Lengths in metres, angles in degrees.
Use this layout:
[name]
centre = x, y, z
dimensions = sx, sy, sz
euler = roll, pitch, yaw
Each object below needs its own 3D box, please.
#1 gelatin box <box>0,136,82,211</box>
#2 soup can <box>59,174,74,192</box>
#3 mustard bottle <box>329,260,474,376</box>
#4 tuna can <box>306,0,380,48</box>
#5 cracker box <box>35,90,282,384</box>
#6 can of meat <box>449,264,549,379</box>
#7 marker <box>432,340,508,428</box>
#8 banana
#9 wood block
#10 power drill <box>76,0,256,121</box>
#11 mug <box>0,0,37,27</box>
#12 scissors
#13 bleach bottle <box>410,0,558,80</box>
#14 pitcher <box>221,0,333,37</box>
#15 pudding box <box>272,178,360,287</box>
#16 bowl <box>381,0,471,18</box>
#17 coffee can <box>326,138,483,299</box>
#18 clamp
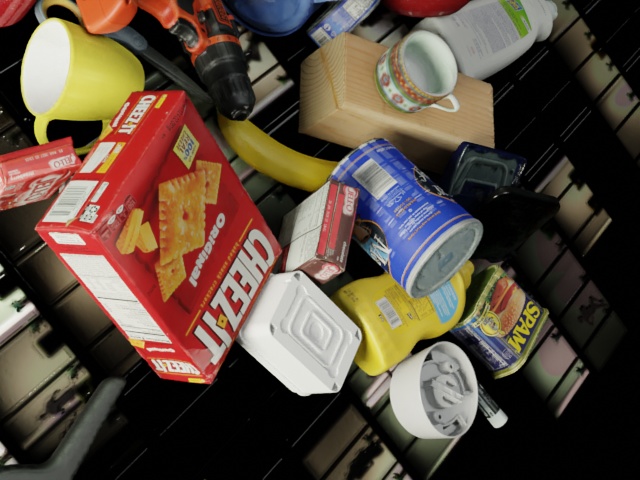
[gelatin box]
centre = -0.256, -0.053, 0.920
dimensions = 0.073, 0.089, 0.030
euler = -21, 85, -38
[soup can]
centre = -0.182, -0.060, 0.987
dimensions = 0.068, 0.069, 0.102
euler = 48, 53, -11
[mustard bottle]
centre = 0.100, 0.064, 1.143
dimensions = 0.191, 0.058, 0.096
euler = -27, 80, -38
[tuna can]
centre = 0.025, -0.248, 1.185
dimensions = 0.033, 0.086, 0.086
euler = 45, 54, -11
[cracker box]
centre = -0.130, 0.000, 0.943
dimensions = 0.164, 0.072, 0.213
euler = -62, 140, -32
[can of meat]
centre = 0.199, 0.090, 1.204
dimensions = 0.084, 0.058, 0.102
euler = 44, 54, -11
[marker]
centre = 0.164, 0.158, 1.179
dimensions = 0.121, 0.020, 0.020
euler = 50, 53, -9
[banana]
centre = -0.032, -0.089, 1.120
dimensions = 0.197, 0.037, 0.069
euler = 29, 59, -24
[wood block]
centre = 0.087, -0.148, 1.190
dimensions = 0.205, 0.090, 0.091
euler = 14, 67, -31
[power drill]
centre = -0.147, -0.207, 1.020
dimensions = 0.187, 0.057, 0.184
euler = 18, 42, -55
[mug]
centre = -0.300, -0.247, 0.964
dimensions = 0.117, 0.082, 0.093
euler = 8, 70, -32
[scissors]
centre = -0.199, -0.190, 1.055
dimensions = 0.201, 0.016, 0.096
euler = 50, 55, -9
[bleach bottle]
centre = 0.222, -0.256, 1.338
dimensions = 0.250, 0.068, 0.102
euler = -25, 88, -40
[pitcher]
centre = 0.003, -0.331, 1.168
dimensions = 0.149, 0.145, 0.242
euler = 48, 51, -7
[pudding box]
centre = -0.007, 0.001, 1.057
dimensions = 0.039, 0.114, 0.090
euler = 24, 62, -21
[bowl]
centre = 0.123, -0.303, 1.258
dimensions = 0.161, 0.162, 0.055
euler = -27, 129, -38
[coffee can]
centre = 0.083, -0.023, 1.100
dimensions = 0.102, 0.103, 0.140
euler = -25, 59, -38
[clamp]
centre = -0.214, 0.229, 0.883
dimensions = 0.209, 0.036, 0.164
euler = -28, 91, -36
